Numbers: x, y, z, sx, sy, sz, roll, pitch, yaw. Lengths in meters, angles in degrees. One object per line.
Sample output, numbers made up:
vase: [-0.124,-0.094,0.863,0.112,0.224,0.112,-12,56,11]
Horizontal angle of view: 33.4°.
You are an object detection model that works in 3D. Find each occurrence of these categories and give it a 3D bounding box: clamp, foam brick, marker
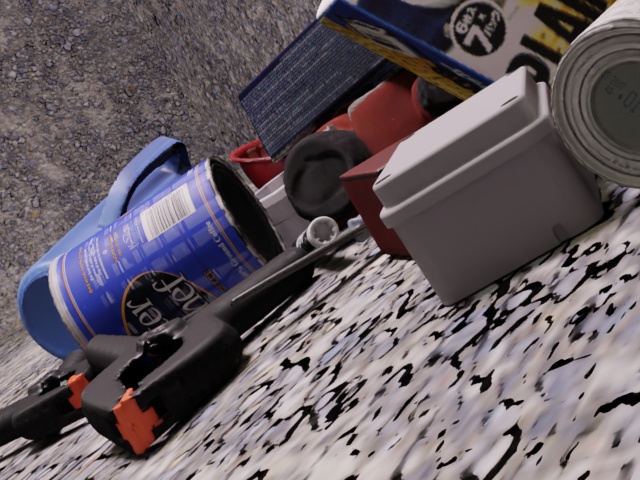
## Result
clamp: [-0.190,0.111,0.788,0.172,0.039,0.120,-19,22,50]
foam brick: [0.053,-0.026,0.568,0.053,0.051,0.078,-31,7,-10]
marker: [-0.005,0.001,0.712,0.020,0.020,0.121,-35,-1,-9]
clamp: [-0.076,0.061,0.616,0.164,0.036,0.210,-27,11,2]

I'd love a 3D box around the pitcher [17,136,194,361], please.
pitcher: [-0.193,0.011,1.065,0.145,0.149,0.242,-28,12,29]

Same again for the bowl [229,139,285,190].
bowl: [0.005,-0.067,0.923,0.162,0.055,0.162,-13,14,3]

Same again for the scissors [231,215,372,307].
scissors: [0.031,-0.012,0.649,0.201,0.016,0.096,-29,2,-7]

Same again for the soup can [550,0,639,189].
soup can: [0.140,-0.071,0.414,0.069,0.068,0.102,-26,11,47]

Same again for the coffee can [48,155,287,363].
coffee can: [-0.105,0.019,0.759,0.140,0.103,0.102,-32,7,11]
